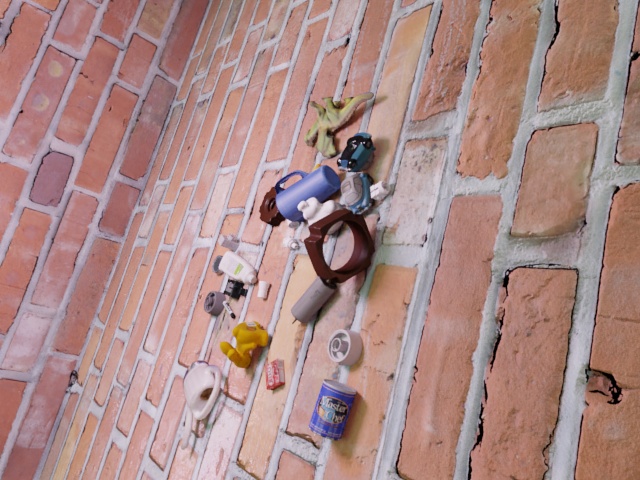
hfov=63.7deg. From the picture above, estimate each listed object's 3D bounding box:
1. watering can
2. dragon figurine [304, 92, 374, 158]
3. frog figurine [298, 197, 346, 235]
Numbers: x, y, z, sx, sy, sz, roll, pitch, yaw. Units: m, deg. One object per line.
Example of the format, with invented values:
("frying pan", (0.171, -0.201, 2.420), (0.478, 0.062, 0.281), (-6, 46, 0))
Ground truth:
("watering can", (-0.495, 0.635, 2.060), (0.345, 0.103, 0.228), (-60, 35, 9))
("dragon figurine", (0.058, -0.443, 2.028), (0.411, 0.122, 0.242), (8, 94, 54))
("frog figurine", (0.006, -0.091, 1.813), (0.135, 0.158, 0.125), (-33, 49, 36))
